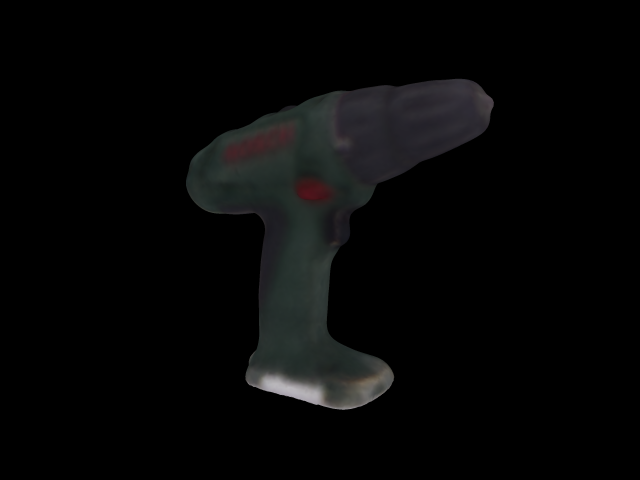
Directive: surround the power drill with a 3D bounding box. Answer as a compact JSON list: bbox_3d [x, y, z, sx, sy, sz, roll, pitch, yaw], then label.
[{"bbox_3d":[0.004,0.001,0.400,0.228,0.208,0.076,5,10,32],"label":"power drill"}]
